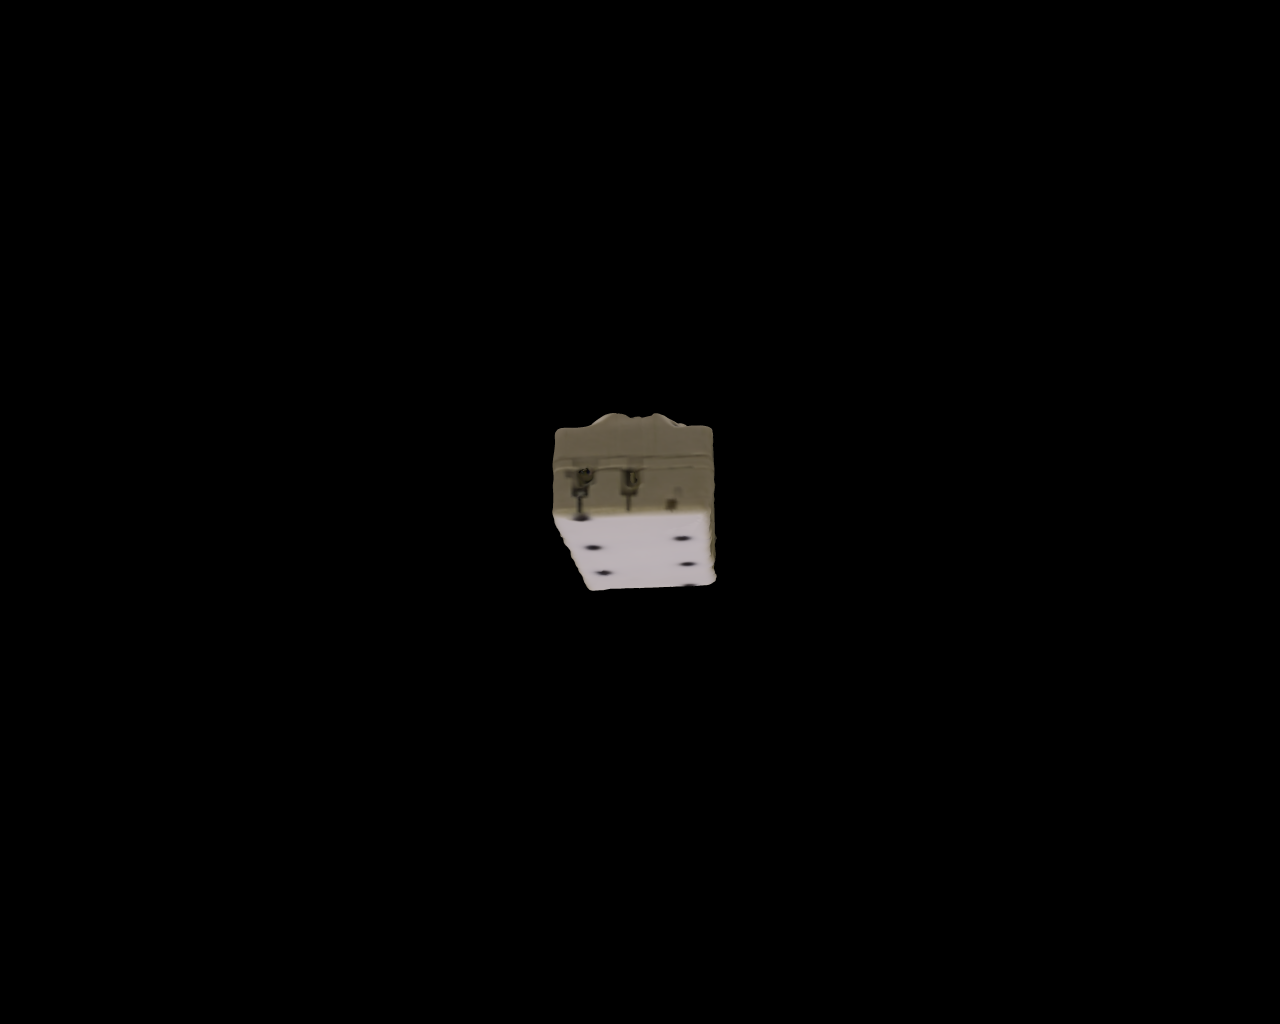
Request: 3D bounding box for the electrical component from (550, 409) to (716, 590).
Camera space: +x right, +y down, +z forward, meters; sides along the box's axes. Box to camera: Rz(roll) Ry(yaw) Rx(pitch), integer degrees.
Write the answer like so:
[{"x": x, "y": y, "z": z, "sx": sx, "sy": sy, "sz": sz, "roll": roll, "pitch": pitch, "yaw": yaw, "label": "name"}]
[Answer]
[{"x": 0.001, "y": -0.003, "z": 0.650, "sx": 0.089, "sy": 0.062, "sz": 0.150, "roll": -1, "pitch": -19, "yaw": 3, "label": "electrical component"}]
